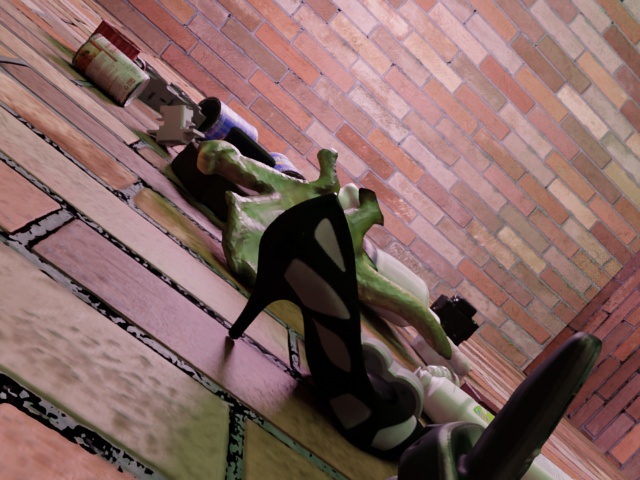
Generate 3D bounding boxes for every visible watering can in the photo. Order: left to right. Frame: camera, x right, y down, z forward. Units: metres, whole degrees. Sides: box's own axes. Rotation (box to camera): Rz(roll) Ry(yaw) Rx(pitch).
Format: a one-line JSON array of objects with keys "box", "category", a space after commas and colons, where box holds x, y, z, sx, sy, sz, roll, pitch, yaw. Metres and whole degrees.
[{"box": [0.137, 0.103, 0.934, 0.223, 0.103, 0.351, 35, 8, -15], "category": "watering can"}]

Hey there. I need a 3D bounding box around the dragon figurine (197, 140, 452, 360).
[{"box": [-0.018, 0.011, 0.635, 0.245, 0.120, 0.415, -17, 61, -45], "category": "dragon figurine"}]

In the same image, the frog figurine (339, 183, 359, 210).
[{"box": [0.003, -0.048, 0.945, 0.138, 0.159, 0.122, 43, 4, 11], "category": "frog figurine"}]
